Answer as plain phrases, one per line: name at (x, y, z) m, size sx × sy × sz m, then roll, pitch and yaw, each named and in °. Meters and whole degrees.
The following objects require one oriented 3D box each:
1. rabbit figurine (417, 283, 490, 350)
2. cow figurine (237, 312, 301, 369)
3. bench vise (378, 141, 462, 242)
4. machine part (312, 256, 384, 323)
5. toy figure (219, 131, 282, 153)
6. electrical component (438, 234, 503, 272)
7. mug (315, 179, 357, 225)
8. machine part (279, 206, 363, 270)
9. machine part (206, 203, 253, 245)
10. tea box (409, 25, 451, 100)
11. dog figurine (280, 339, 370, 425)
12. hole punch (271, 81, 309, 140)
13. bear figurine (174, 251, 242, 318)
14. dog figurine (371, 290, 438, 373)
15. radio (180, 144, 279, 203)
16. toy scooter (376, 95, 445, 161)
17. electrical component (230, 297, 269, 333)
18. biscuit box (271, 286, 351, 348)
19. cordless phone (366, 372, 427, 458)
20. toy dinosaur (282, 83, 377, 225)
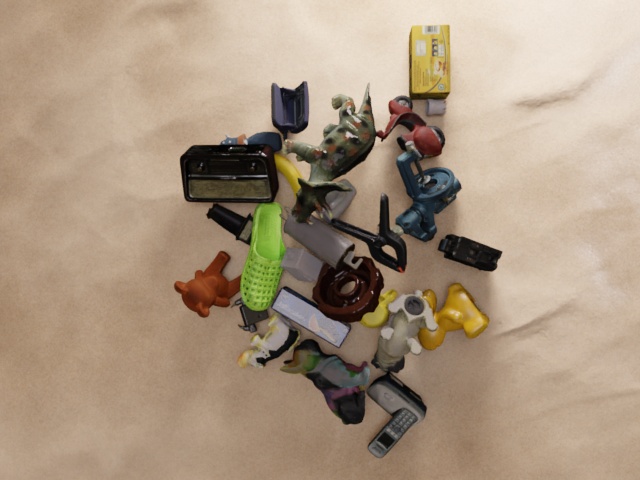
rabbit figurine at (0.303, 0.195, 1.311) m, size 0.173 × 0.122 × 0.162 m, roll -43°, pitch 85°, yaw 20°
cow figurine at (-0.129, 0.270, 1.351) m, size 0.098 × 0.068 × 0.167 m, roll 41°, pitch 93°, yaw -7°
bench vise at (0.233, -0.120, 1.286) m, size 0.224 × 0.129 × 0.240 m, roll -33°, pitch 124°, yaw -5°
machine part at (0.069, 0.117, 1.299) m, size 0.179 × 0.056 × 0.179 m, roll -16°, pitch 48°, yaw 18°
toy figure at (-0.175, -0.239, 1.357) m, size 0.155 × 0.064 × 0.057 m, roll -5°, pitch 128°, yaw 7°
electrical component at (0.358, 0.030, 1.305) m, size 0.134 × 0.115 × 0.058 m, roll 20°, pitch 87°, yaw 3°
mug at (0.039, -0.103, 1.328) m, size 0.081 × 0.109 × 0.107 m, roll 45°, pitch 80°, yaw 0°
machine part at (-0.003, -0.004, 1.305) m, size 0.243 × 0.079 × 0.079 m, roll 36°, pitch 91°, yaw 18°
machine part at (-0.222, -0.047, 1.370) m, size 0.139 × 0.039 × 0.084 m, roll 26°, pitch 99°, yaw 0°
tea box at (0.272, -0.438, 1.334) m, size 0.098 × 0.068 × 0.169 m, roll 1°, pitch 91°, yaw 3°
dog figurine at (0.009, 0.347, 1.325) m, size 0.219 × 0.108 × 0.191 m, roll 8°, pitch 93°, yaw 5°
hole punch at (-0.065, -0.324, 1.323) m, size 0.092 × 0.115 × 0.142 m, roll -5°, pitch 87°, yaw 8°
bear figurine at (-0.259, 0.106, 1.291) m, size 0.132 × 0.196 × 0.120 m, roll -45°, pitch 86°, yaw 1°
dog figurine at (0.194, 0.224, 1.304) m, size 0.121 × 0.190 × 0.172 m, roll 36°, pitch 65°, yaw 11°
radio at (-0.222, -0.164, 1.322) m, size 0.230 × 0.073 × 0.130 m, roll 0°, pitch 119°, yaw 5°
toy scooter at (0.213, -0.259, 1.319) m, size 0.135 × 0.075 × 0.184 m, roll -39°, pitch 86°, yaw -24°
electrical component at (-0.177, 0.183, 1.365) m, size 0.078 × 0.045 × 0.102 m, roll -24°, pitch 92°, yaw -26°
biscuit box at (-0.022, 0.192, 1.347) m, size 0.203 × 0.059 × 0.062 m, roll 30°, pitch 91°, yaw 2°
cordless phone at (0.158, 0.434, 1.330) m, size 0.146 × 0.089 × 0.184 m, roll 39°, pitch 96°, yaw 2°
toy dinosaur at (0.055, -0.220, 1.267) m, size 0.192 × 0.131 × 0.405 m, roll 36°, pitch 76°, yaw 22°
